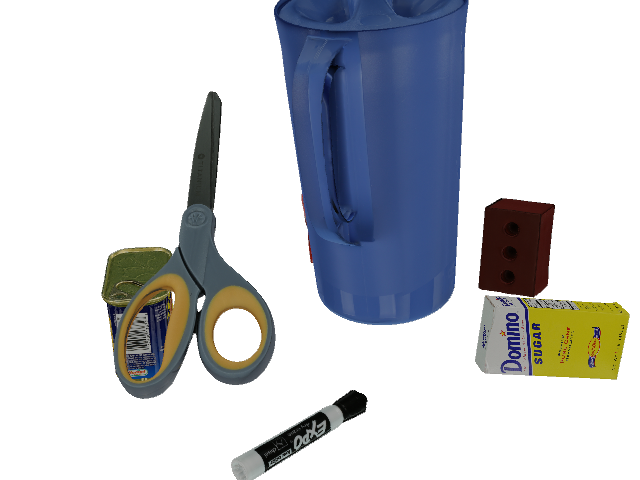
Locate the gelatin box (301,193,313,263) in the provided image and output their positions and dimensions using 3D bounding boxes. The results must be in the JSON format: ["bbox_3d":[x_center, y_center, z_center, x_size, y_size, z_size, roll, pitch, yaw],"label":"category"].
[{"bbox_3d":[0.020,-0.020,1.196,0.073,0.089,0.030,-4,29,6],"label":"gelatin box"}]

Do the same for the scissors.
[{"bbox_3d":[-0.054,0.000,0.606,0.096,0.201,0.016,12,-29,14],"label":"scissors"}]

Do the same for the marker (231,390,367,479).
[{"bbox_3d":[-0.012,0.137,0.760,0.120,0.020,0.020,-24,15,-37],"label":"marker"}]

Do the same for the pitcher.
[{"bbox_3d":[0.038,-0.059,0.774,0.149,0.243,0.145,-14,29,-16],"label":"pitcher"}]

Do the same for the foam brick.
[{"bbox_3d":[0.175,0.006,0.953,0.053,0.078,0.051,8,16,24],"label":"foam brick"}]

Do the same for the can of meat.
[{"bbox_3d":[-0.156,0.065,0.938,0.057,0.084,0.102,-4,25,-5],"label":"can of meat"}]

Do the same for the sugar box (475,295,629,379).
[{"bbox_3d":[0.288,0.122,1.330,0.176,0.093,0.048,2,17,-10],"label":"sugar box"}]
